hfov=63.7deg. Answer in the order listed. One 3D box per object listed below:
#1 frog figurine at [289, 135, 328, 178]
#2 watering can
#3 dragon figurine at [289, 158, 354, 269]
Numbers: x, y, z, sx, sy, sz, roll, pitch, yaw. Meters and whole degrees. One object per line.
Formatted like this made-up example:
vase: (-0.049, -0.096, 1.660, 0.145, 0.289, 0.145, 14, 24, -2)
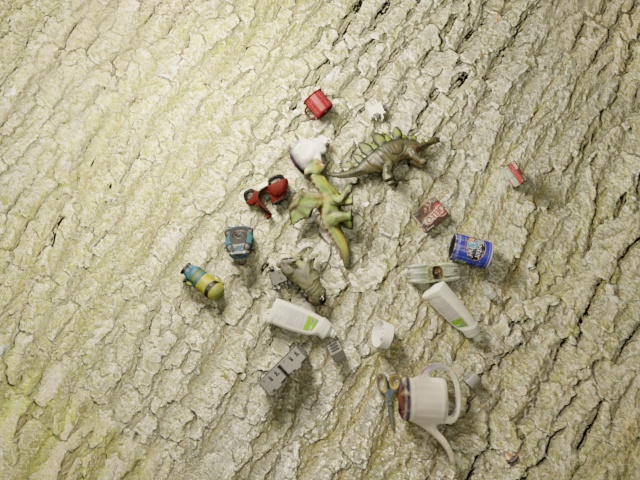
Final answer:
frog figurine: (-0.031, -0.329, 1.941, 0.159, 0.121, 0.139, -39, 66, 9)
watering can: (0.388, 0.611, 1.822, 0.224, 0.103, 0.350, 2, 83, 2)
dragon figurine: (0.006, -0.096, 1.901, 0.243, 0.123, 0.408, 3, 97, 2)
